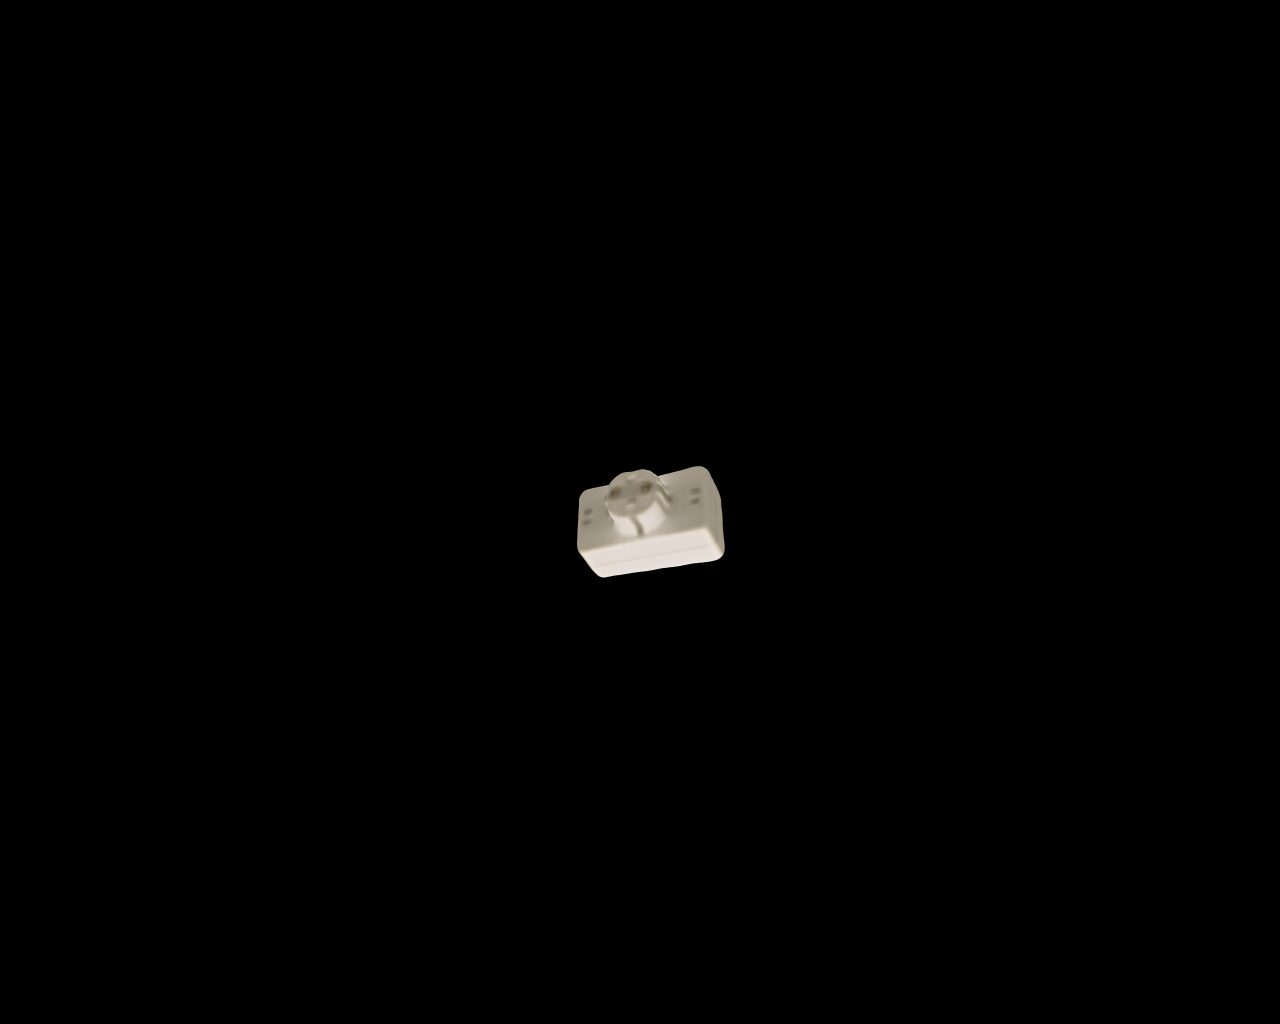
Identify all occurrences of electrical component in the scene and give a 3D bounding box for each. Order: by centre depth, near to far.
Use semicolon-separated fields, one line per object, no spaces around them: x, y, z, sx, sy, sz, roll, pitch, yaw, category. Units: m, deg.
0.001;-0.003;0.650;0.083;0.047;0.075;-11;-35;16;electrical component
